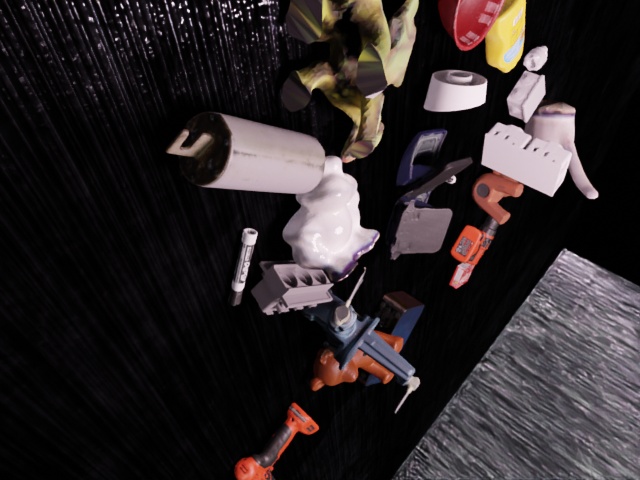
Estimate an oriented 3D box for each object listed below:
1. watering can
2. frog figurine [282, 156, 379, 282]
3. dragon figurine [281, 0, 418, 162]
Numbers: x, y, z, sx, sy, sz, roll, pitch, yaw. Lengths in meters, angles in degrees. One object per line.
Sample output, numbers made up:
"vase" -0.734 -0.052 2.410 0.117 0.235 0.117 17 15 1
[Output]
"watering can" 0.596 -0.236 1.296 0.104 0.352 0.221 -4 109 -8
"frog figurine" 0.002 -0.038 0.745 0.139 0.123 0.157 -35 109 -21
"dragon figurine" 0.065 -0.257 0.635 0.248 0.122 0.400 -51 158 -49
